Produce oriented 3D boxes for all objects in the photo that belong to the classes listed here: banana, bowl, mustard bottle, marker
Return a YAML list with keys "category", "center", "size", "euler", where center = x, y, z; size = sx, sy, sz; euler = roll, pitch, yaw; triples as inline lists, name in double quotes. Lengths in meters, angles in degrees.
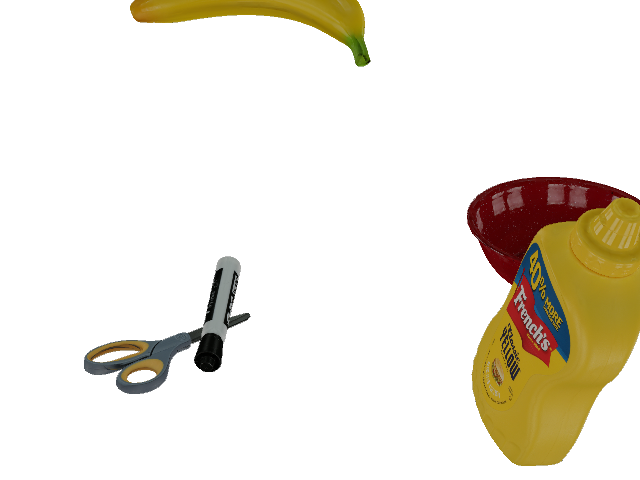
- category: "banana"
  center: [-0.047, -0.182, 0.819]
  size: [0.198, 0.069, 0.037]
  euler: [13, -40, 16]
- category: "bowl"
  center: [0.202, 0.005, 0.899]
  size: [0.162, 0.055, 0.162]
  euler: [0, 30, 0]
- category: "mustard bottle"
  center: [0.144, 0.046, 0.628]
  size: [0.058, 0.096, 0.192]
  euler: [1, -41, -13]
- category: "marker"
  center: [-0.074, 0.053, 0.776]
  size: [0.020, 0.020, 0.121]
  euler: [0, 34, 4]

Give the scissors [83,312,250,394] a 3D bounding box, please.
- category: "scissors"
  center: [-0.146, 0.118, 1.125]
  size: [0.201, 0.016, 0.096]
  euler: [-10, 30, -27]
